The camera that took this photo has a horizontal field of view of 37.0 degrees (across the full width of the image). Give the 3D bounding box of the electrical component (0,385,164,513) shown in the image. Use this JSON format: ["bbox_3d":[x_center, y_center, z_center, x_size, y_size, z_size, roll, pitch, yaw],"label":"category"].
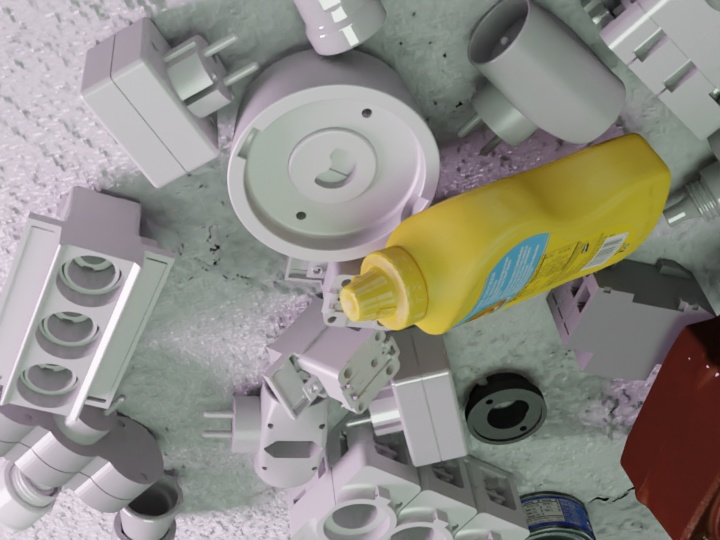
[{"bbox_3d":[-0.179,0.096,0.676,0.074,0.052,0.138,-40,123,22],"label":"electrical component"}]

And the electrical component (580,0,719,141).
[{"bbox_3d":[0.168,-0.120,0.554,0.089,0.050,0.056,35,117,-30],"label":"electrical component"}]

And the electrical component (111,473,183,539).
[{"bbox_3d":[-0.149,0.174,0.749,0.045,0.045,0.055,7,128,-14],"label":"electrical component"}]

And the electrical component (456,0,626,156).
[{"bbox_3d":[0.086,-0.092,0.568,0.077,0.044,0.079,32,118,-29],"label":"electrical component"}]

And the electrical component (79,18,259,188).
[{"bbox_3d":[-0.089,-0.092,0.540,0.077,0.047,0.065,-26,128,13],"label":"electrical component"}]

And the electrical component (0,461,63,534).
[{"bbox_3d":[-0.219,0.143,0.715,0.062,0.043,0.043,-38,124,20],"label":"electrical component"}]

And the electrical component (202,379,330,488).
[{"bbox_3d":[-0.063,0.101,0.704,0.079,0.043,0.077,2,128,-11],"label":"electrical component"}]

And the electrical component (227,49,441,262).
[{"bbox_3d":[-0.016,-0.065,0.565,0.108,0.060,0.108,-4,129,-5],"label":"electrical component"}]

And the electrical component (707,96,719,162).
[{"bbox_3d":[0.247,-0.078,0.567,0.108,0.108,0.060,-38,131,21],"label":"electrical component"}]

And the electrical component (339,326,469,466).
[{"bbox_3d":[0.025,0.086,0.702,0.076,0.047,0.083,-13,130,2],"label":"electrical component"}]

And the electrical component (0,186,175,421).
[{"bbox_3d":[-0.162,0.018,0.609,0.079,0.063,0.121,17,125,-20],"label":"electrical component"}]

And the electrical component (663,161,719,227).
[{"bbox_3d":[0.209,-0.044,0.633,0.061,0.035,0.035,-28,127,17],"label":"electrical component"}]

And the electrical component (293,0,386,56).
[{"bbox_3d":[-0.014,-0.134,0.523,0.040,0.040,0.046,-24,122,11],"label":"electrical component"}]

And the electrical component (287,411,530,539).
[{"bbox_3d":[0.034,0.171,0.763,0.150,0.061,0.089,27,120,-27],"label":"electrical component"}]

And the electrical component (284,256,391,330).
[{"bbox_3d":[0.000,0.000,0.618,0.081,0.063,0.042,5,128,-11],"label":"electrical component"}]

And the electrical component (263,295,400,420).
[{"bbox_3d":[-0.015,0.052,0.650,0.081,0.064,0.042,-48,132,-23],"label":"electrical component"}]
